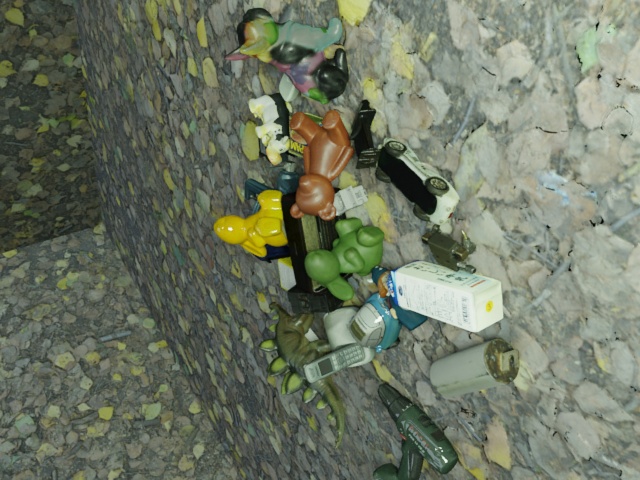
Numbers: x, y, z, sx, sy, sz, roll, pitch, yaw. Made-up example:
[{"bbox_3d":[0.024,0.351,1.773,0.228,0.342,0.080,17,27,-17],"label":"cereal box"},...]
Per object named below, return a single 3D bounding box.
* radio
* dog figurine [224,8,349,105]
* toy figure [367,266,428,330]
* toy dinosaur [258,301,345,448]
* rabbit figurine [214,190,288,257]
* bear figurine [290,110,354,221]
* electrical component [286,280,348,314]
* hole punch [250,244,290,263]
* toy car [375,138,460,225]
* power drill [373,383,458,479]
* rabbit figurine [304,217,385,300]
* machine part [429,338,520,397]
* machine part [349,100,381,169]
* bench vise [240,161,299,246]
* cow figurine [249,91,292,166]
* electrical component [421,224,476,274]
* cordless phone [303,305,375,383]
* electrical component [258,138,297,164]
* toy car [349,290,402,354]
[{"bbox_3d":[-0.003,-0.004,1.219,0.073,0.131,0.229,18,122,53],"label":"radio"},{"bbox_3d":[-0.066,-0.345,1.030,0.109,0.219,0.191,17,121,57],"label":"dog figurine"},{"bbox_3d":[0.158,0.110,1.096,0.154,0.064,0.057,54,132,21],"label":"toy figure"},{"bbox_3d":[-0.035,0.311,1.384,0.472,0.198,0.104,44,162,43],"label":"toy dinosaur"},{"bbox_3d":[-0.157,-0.032,1.255,0.162,0.173,0.122,72,-170,-67],"label":"rabbit figurine"},{"bbox_3d":[-0.010,-0.145,1.083,0.120,0.196,0.131,9,160,34],"label":"bear figurine"},{"bbox_3d":[-0.011,0.130,1.289,0.134,0.115,0.058,-2,106,30],"label":"electrical component"},{"bbox_3d":[-0.137,-0.005,1.458,0.142,0.116,0.092,37,129,42],"label":"hole punch"},{"bbox_3d":[0.166,-0.107,0.961,0.202,0.056,0.073,51,139,34],"label":"toy car"},{"bbox_3d":[0.192,0.467,1.221,0.232,0.086,0.207,34,112,37],"label":"power drill"},{"bbox_3d":[0.036,0.044,1.147,0.121,0.170,0.158,38,137,42],"label":"rabbit figurine"},{"bbox_3d":[0.275,0.234,0.974,0.079,0.079,0.243,62,149,12],"label":"machine part"},{"bbox_3d":[0.084,-0.197,1.018,0.084,0.039,0.139,124,149,-49],"label":"machine part"},{"bbox_3d":[-0.127,-0.109,1.372,0.241,0.129,0.223,29,129,42],"label":"bench vise"},{"bbox_3d":[-0.101,-0.262,1.261,0.068,0.098,0.167,45,-154,-80],"label":"cow figurine"},{"bbox_3d":[0.230,0.012,0.948,0.102,0.045,0.078,26,157,53],"label":"electrical component"},{"bbox_3d":[0.029,0.244,1.269,0.089,0.184,0.146,-3,105,63],"label":"cordless phone"},{"bbox_3d":[-0.107,-0.228,1.334,0.119,0.048,0.074,37,137,45],"label":"electrical component"},{"bbox_3d":[0.119,0.184,1.170,0.109,0.103,0.161,51,147,26],"label":"toy car"}]
